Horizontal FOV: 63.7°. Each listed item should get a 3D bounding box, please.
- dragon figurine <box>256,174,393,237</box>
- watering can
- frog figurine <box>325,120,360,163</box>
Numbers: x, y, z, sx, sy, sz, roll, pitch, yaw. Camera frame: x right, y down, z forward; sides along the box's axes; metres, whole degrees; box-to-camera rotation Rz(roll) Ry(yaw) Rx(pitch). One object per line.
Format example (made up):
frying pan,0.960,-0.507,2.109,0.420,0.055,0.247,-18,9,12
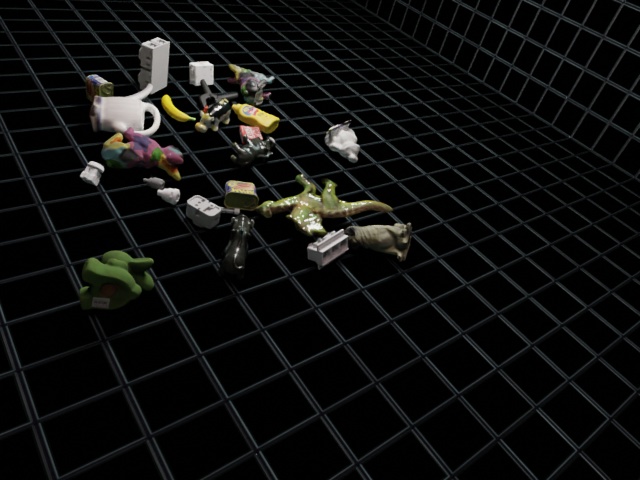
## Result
dragon figurine,0.005,-0.079,1.572,0.411,0.119,0.248,11,41,11
watering can,-0.671,-0.451,1.776,0.224,0.101,0.356,1,42,-21
frog figurine,0.096,-0.366,1.997,0.139,0.121,0.159,-27,91,-52
